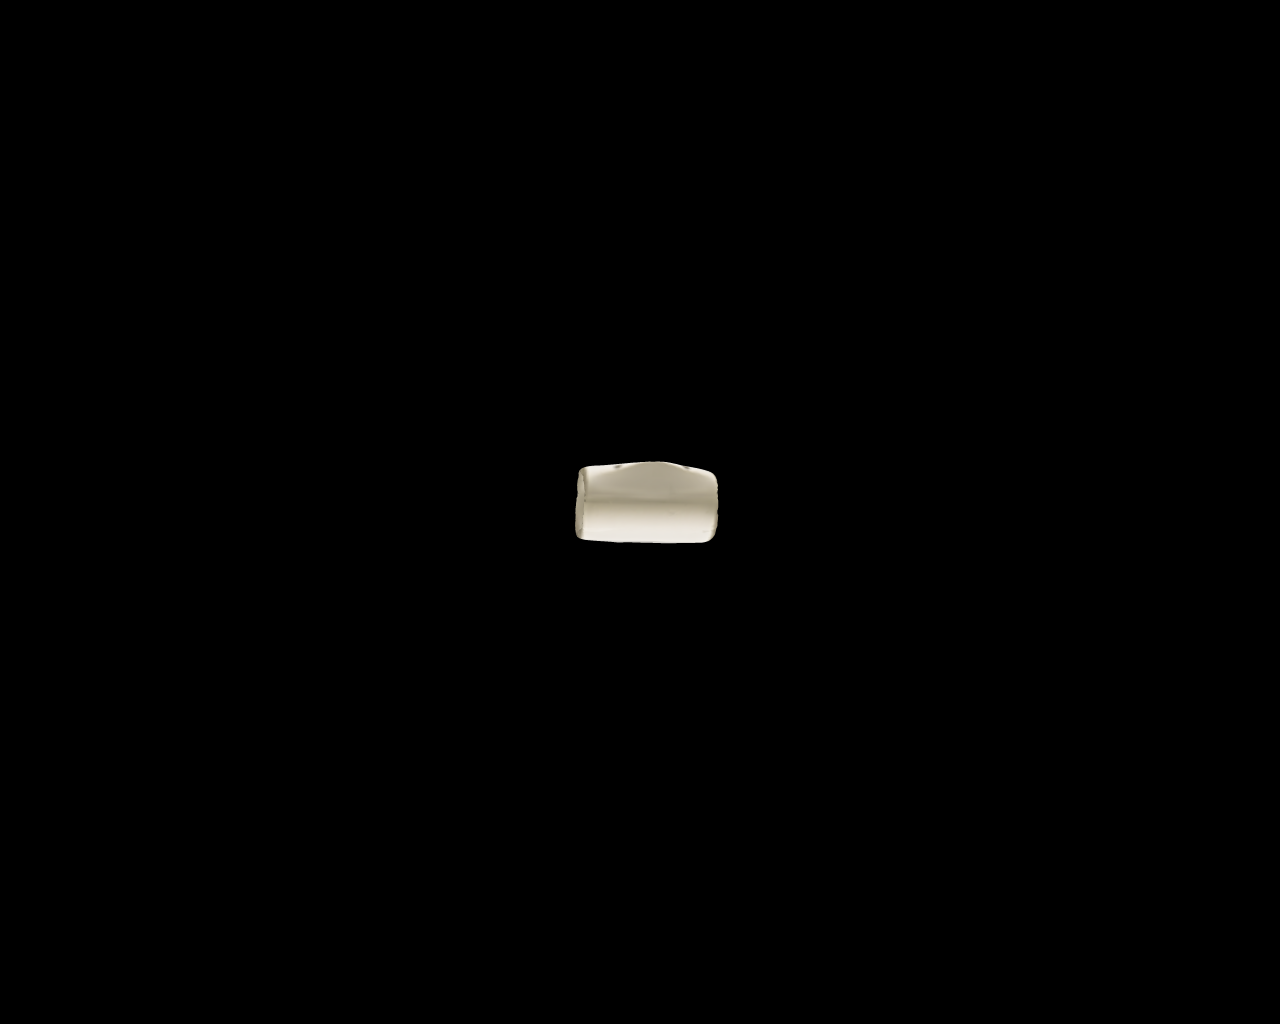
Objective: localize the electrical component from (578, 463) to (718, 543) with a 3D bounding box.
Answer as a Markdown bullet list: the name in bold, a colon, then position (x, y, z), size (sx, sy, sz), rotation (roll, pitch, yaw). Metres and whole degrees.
- **electrical component**: position (0.001, -0.003, 0.650), size (0.077, 0.043, 0.079), rotation (1, -7, -9)
